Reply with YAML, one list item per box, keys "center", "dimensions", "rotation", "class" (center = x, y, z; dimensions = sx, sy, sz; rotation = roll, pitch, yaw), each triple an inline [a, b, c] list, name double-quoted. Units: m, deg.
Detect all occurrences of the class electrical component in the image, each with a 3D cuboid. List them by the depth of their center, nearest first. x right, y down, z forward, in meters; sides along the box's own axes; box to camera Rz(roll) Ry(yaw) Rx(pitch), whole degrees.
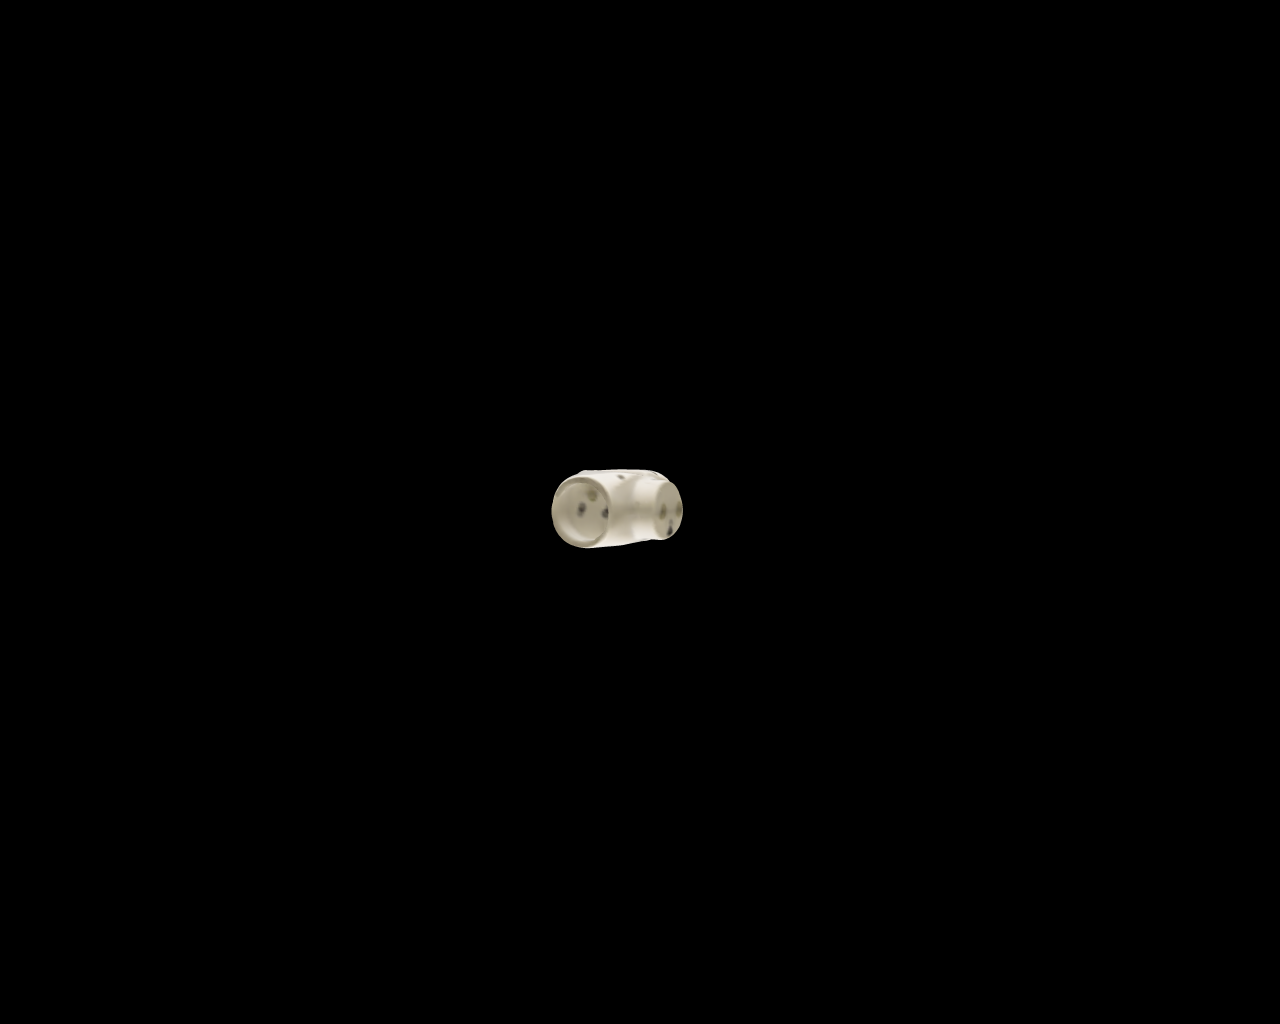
- center: [0.001, -0.003, 0.650]
  dimensions: [0.079, 0.043, 0.077]
  rotation: [3, 6, 32]
  class: "electrical component"
